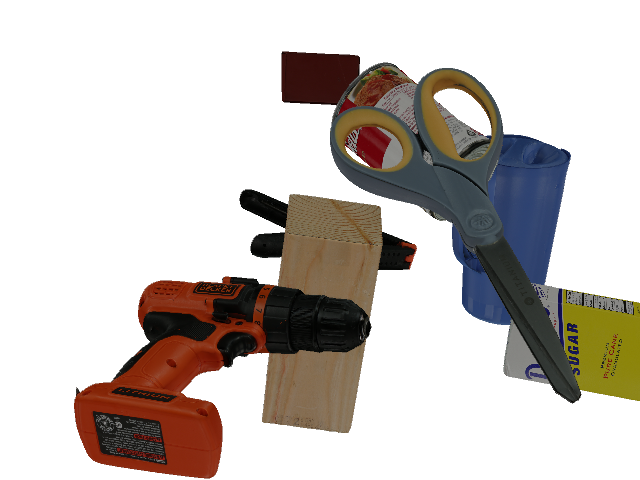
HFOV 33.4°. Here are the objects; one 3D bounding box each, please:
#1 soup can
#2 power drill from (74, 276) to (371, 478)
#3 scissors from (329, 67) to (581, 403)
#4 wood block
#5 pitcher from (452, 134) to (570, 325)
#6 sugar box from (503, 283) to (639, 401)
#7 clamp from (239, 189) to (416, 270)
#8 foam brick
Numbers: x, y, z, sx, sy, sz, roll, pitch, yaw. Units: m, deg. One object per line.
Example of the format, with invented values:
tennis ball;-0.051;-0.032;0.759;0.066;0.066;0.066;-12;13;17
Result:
soup can;0.067;-0.070;0.750;0.102;0.069;0.068;42;22;27
power drill;-0.072;0.089;0.758;0.185;0.057;0.187;2;26;19
scissors;0.055;-0.008;0.498;0.096;0.201;0.016;-6;-40;4
wood block;0.000;0.071;1.027;0.090;0.206;0.091;8;26;-2
pitcher;0.246;-0.011;1.432;0.149;0.243;0.145;4;24;4
sugar box;0.274;0.103;1.053;0.176;0.093;0.048;8;22;8
clamp;0.008;0.001;1.201;0.210;0.036;0.164;15;20;-7
foam brick;-0.001;-0.166;1.095;0.078;0.051;0.053;2;11;-5
